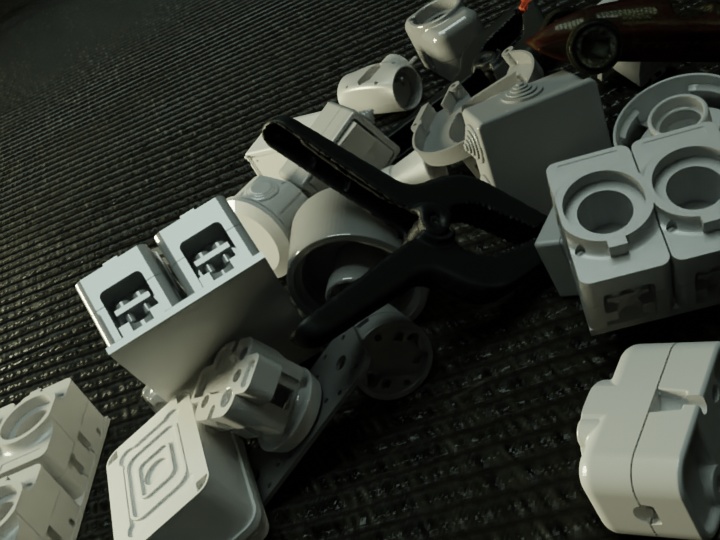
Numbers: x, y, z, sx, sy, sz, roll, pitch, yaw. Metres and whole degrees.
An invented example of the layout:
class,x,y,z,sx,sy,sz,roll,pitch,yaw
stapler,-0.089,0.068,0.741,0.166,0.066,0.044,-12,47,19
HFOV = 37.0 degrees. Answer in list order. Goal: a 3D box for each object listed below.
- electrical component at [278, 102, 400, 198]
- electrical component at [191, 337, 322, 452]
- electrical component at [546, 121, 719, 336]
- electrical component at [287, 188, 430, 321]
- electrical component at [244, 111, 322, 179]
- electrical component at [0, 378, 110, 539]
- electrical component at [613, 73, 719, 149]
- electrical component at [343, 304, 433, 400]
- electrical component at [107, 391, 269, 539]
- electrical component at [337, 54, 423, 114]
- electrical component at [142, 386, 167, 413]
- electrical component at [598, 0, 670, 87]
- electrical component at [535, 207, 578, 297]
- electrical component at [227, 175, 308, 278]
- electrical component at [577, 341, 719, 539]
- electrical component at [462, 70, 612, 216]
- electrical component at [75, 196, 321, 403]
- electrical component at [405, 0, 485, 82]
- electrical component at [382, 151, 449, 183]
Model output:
class,x,y,z,sx,sy,sz,roll,pitch,yaw
electrical component,-0.012,-0.098,0.931,0.096,0.062,0.061,-55,31,-2
electrical component,-0.062,0.080,0.673,0.078,0.057,0.058,-19,47,54
electrical component,0.190,-0.033,0.608,0.150,0.061,0.089,-15,51,8
electrical component,0.000,0.000,0.753,0.108,0.108,0.060,-17,39,25
electrical component,-0.046,-0.108,1.003,0.096,0.061,0.061,-7,38,38
electrical component,-0.261,0.169,0.787,0.105,0.060,0.186,-24,30,14
electrical component,0.223,-0.084,0.732,0.099,0.064,0.099,-18,46,19
electrical component,0.014,0.051,0.711,0.055,0.055,0.047,-35,26,-5
electrical component,-0.110,0.141,0.677,0.078,0.057,0.113,-42,29,5
electrical component,0.029,-0.188,1.073,0.077,0.043,0.079,2,44,45
electrical component,-0.134,0.086,0.820,0.061,0.035,0.035,-40,30,-18
electrical component,0.215,-0.183,0.857,0.042,0.081,0.064,-41,59,-12
electrical component,0.166,-0.029,0.693,0.076,0.047,0.083,-6,38,38
electrical component,-0.080,-0.037,0.910,0.080,0.080,0.051,-3,35,41
electrical component,0.149,0.082,0.533,0.059,0.053,0.095,-6,39,39
electrical component,0.127,-0.085,0.763,0.100,0.099,0.048,-22,26,-3
electrical component,-0.102,0.031,0.715,0.105,0.186,0.060,-32,68,-5
electrical component,0.087,-0.232,1.068,0.054,0.059,0.095,-34,29,-3
electrical component,0.036,-0.073,0.893,0.065,0.044,0.044,-23,30,26
